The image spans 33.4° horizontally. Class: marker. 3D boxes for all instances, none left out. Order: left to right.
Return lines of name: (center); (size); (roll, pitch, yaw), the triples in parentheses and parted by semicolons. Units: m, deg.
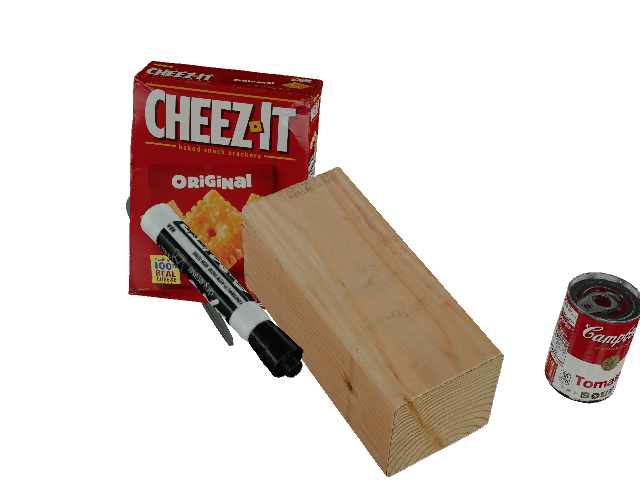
marker: (-0.049, 0.025, 0.532); (0.121, 0.020, 0.020); (44, 25, 29)

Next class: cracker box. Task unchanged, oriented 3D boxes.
cracker box: (-0.090, -0.047, 0.988); (0.164, 0.214, 0.072); (7, 22, 4)

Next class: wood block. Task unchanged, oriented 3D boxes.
wood block: (0.030, 0.054, 0.778); (0.090, 0.091, 0.206); (-24, 53, -21)

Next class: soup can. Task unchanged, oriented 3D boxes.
soup can: (0.247, 0.089, 0.972); (0.068, 0.102, 0.068); (4, 37, -3)

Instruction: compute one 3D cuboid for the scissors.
scissors: (-0.145, 0.019, 1.223); (0.016, 0.201, 0.096); (-28, 17, 39)
